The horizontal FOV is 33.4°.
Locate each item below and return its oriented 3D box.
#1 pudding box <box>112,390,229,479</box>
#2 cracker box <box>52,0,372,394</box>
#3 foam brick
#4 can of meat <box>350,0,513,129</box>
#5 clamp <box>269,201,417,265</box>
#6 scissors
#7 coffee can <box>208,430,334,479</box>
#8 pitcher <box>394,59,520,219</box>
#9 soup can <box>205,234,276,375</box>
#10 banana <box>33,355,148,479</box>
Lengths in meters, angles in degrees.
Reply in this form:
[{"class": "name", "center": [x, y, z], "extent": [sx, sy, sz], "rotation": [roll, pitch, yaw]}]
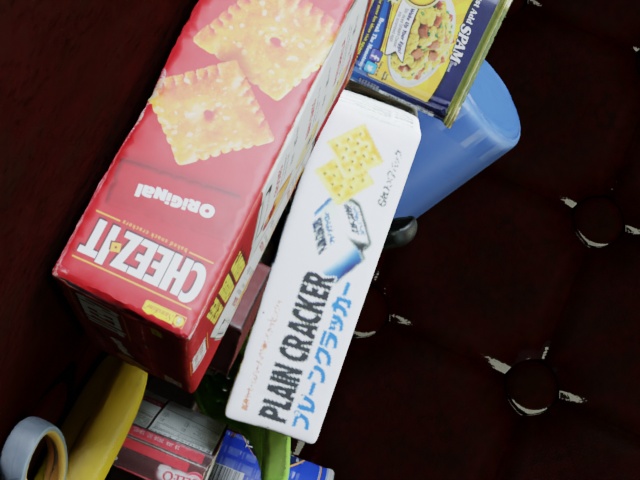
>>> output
[{"class": "pudding box", "center": [-0.117, 0.144, 0.777], "extent": [0.113, 0.090, 0.039], "rotation": [-58, 172, -87]}, {"class": "cracker box", "center": [-0.046, -0.044, 0.525], "extent": [0.164, 0.072, 0.213], "rotation": [109, 6, -73]}, {"class": "foam brick", "center": [-0.076, 0.033, 0.631], "extent": [0.053, 0.078, 0.051], "rotation": [111, 4, -50]}, {"class": "can of meat", "center": [0.068, -0.136, 0.690], "extent": [0.057, 0.084, 0.102], "rotation": [-65, 179, -75]}, {"class": "clamp", "center": [-0.006, 0.001, 0.887], "extent": [0.036, 0.165, 0.210], "rotation": [-36, 155, -37]}, {"class": "scissors", "center": [-0.154, 0.175, 0.550], "extent": [0.096, 0.016, 0.202], "rotation": [-53, 158, -49]}, {"class": "coffee can", "center": [-0.070, 0.245, 1.025], "extent": [0.103, 0.140, 0.103], "rotation": [74, 37, -90]}, {"class": "pitcher", "center": [0.051, -0.079, 0.963], "extent": [0.243, 0.149, 0.144], "rotation": [-34, -166, 31]}, {"class": "soup can", "center": [-0.080, 0.033, 0.737], "extent": [0.068, 0.068, 0.102], "rotation": [113, 2, -66]}, {"class": "banana", "center": [-0.145, 0.139, 0.635], "extent": [0.070, 0.037, 0.197], "rotation": [110, 4, -61]}]
